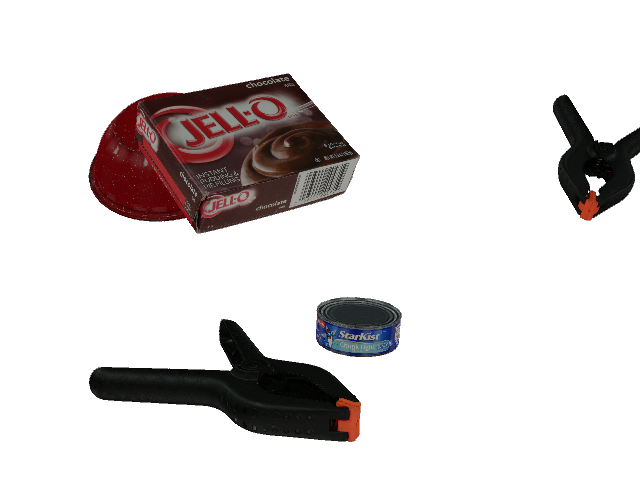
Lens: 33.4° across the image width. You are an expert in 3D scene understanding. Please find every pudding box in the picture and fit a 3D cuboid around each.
[{"bbox_3d":[-0.047,-0.057,0.665,0.113,0.039,0.090,-15,52,-32],"label":"pudding box"}]

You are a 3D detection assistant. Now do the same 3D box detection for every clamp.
[{"bbox_3d":[-0.053,0.110,0.846,0.210,0.036,0.164,11,19,28],"label":"clamp"},{"bbox_3d":[0.288,-0.093,1.138,0.120,0.039,0.171,18,47,19],"label":"clamp"}]

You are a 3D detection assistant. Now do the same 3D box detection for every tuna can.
[{"bbox_3d":[0.038,0.087,1.076,0.086,0.034,0.086,3,16,-1],"label":"tuna can"}]

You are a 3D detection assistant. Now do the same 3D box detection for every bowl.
[{"bbox_3d":[-0.146,-0.091,1.013,0.162,0.055,0.162,-3,45,3],"label":"bowl"}]
